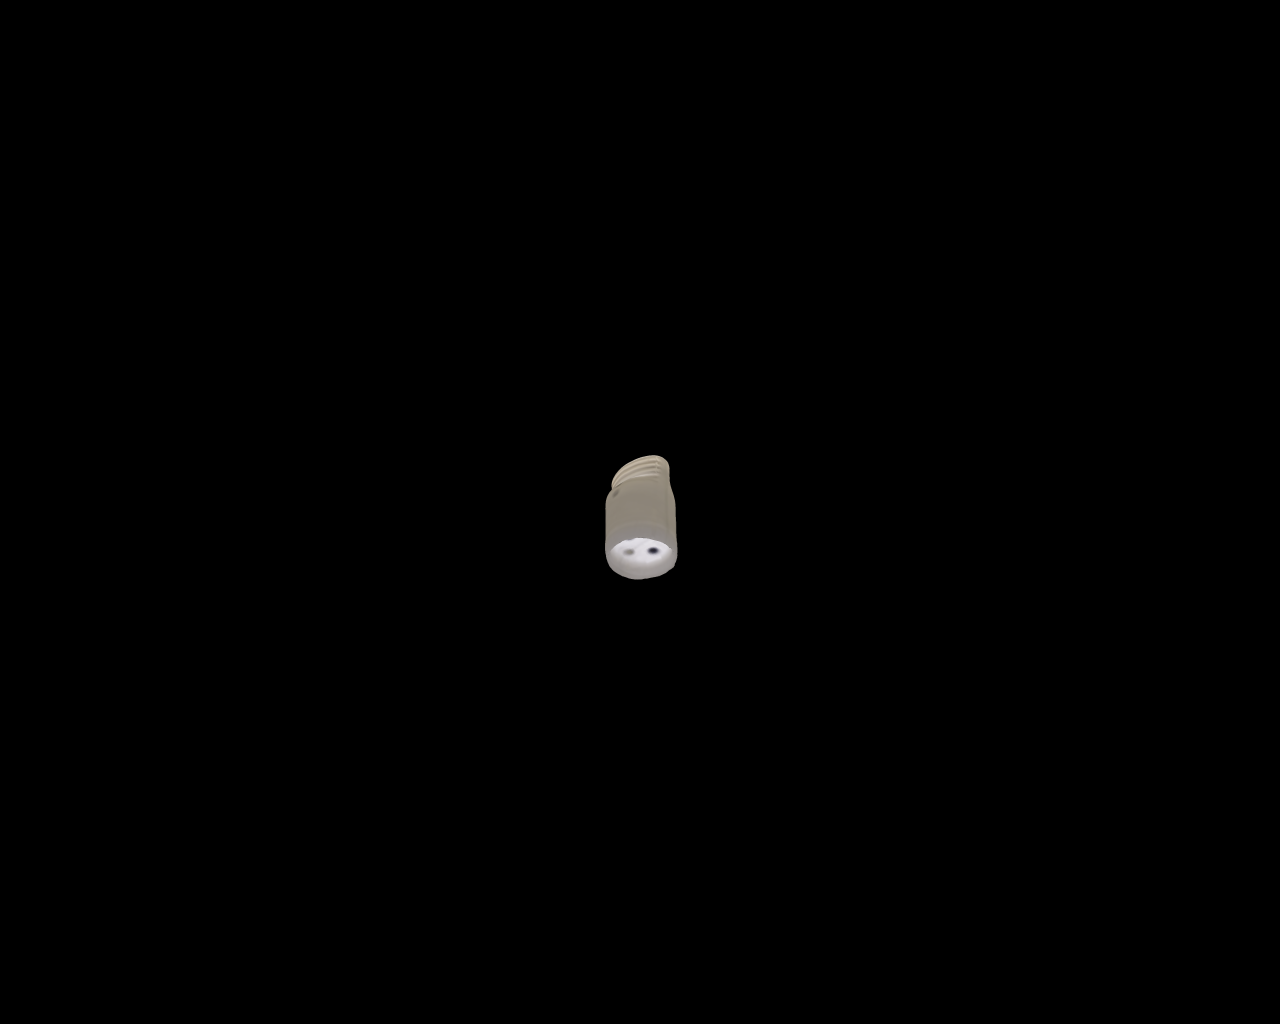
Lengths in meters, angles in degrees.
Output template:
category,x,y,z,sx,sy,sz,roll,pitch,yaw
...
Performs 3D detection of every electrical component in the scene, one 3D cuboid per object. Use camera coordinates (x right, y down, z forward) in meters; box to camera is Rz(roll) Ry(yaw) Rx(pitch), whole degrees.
category,x,y,z,sx,sy,sz,roll,pitch,yaw
electrical component,0.001,-0.003,0.650,0.043,0.081,0.043,0,-40,0
